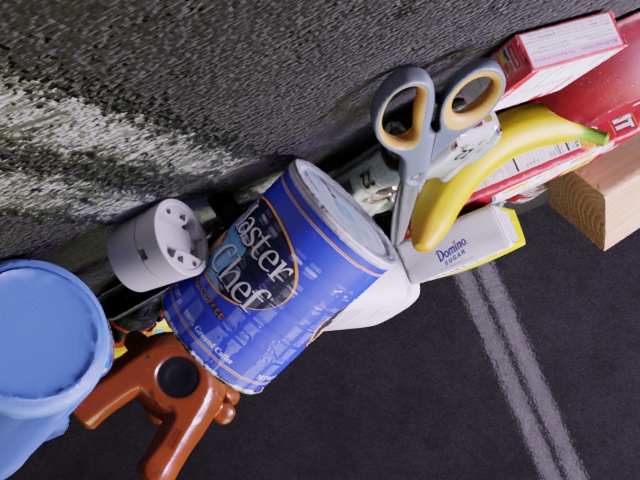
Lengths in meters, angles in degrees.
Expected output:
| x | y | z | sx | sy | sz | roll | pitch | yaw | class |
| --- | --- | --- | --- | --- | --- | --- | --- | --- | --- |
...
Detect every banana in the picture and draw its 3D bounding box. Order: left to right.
| x | y | z | sx | sy | sz | roll | pitch | yaw | class |
| --- | --- | --- | --- | --- | --- | --- | --- | --- | --- |
| 0.140 | -0.062 | 0.863 | 0.197 | 0.070 | 0.037 | -31 | 143 | -15 | banana |

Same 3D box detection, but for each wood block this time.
| x | y | z | sx | sy | sz | roll | pitch | yaw | class |
| --- | --- | --- | --- | --- | --- | --- | --- | --- | --- |
| 0.348 | -0.093 | 1.121 | 0.206 | 0.091 | 0.090 | -32 | 141 | -12 | wood block |

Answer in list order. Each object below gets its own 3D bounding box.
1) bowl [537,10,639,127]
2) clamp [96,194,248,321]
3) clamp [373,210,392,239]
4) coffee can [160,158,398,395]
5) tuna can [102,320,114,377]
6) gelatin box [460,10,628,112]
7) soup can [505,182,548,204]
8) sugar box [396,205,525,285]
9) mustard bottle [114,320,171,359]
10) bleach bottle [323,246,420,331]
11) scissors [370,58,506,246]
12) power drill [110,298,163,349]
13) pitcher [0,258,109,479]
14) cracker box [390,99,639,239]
| x | y | z | sx | sy | sz | roll | pitch | yaw | class |
| --- | --- | --- | --- | --- | --- | --- | --- | --- | --- |
| 0.238 | -0.131 | 0.825 | 0.162 | 0.055 | 0.162 | -22 | 175 | -2 | bowl |
| -0.083 | 0.005 | 0.889 | 0.165 | 0.036 | 0.209 | -35 | 172 | 26 | clamp |
| -0.007 | 0.001 | 1.005 | 0.120 | 0.039 | 0.172 | -16 | -174 | -26 | clamp |
| -0.030 | 0.026 | 0.762 | 0.140 | 0.103 | 0.102 | -44 | 169 | 13 | coffee can |
| -0.207 | 0.079 | 0.884 | 0.033 | 0.086 | 0.086 | -19 | 174 | -40 | tuna can |
| 0.147 | -0.118 | 0.710 | 0.089 | 0.030 | 0.073 | -20 | 173 | -29 | gelatin box |
| 0.232 | -0.082 | 1.196 | 0.068 | 0.068 | 0.102 | -22 | 174 | -5 | soup can |
| 0.133 | 0.004 | 0.978 | 0.093 | 0.048 | 0.176 | -23 | 177 | 15 | sugar box |
| -0.211 | 0.096 | 1.175 | 0.191 | 0.058 | 0.096 | -22 | 168 | -10 | mustard bottle |
| -0.024 | 0.056 | 1.022 | 0.250 | 0.068 | 0.103 | -5 | 156 | -43 | bleach bottle |
| 0.079 | -0.057 | 0.709 | 0.096 | 0.016 | 0.201 | -23 | 152 | 0 | scissors |
| -0.128 | 0.047 | 1.065 | 0.187 | 0.057 | 0.185 | -18 | 173 | -26 | power drill |
| -0.249 | 0.098 | 0.775 | 0.149 | 0.145 | 0.243 | -34 | 178 | -35 | pitcher |
| 0.169 | -0.077 | 0.982 | 0.213 | 0.072 | 0.164 | -23 | 175 | -5 | cracker box |
